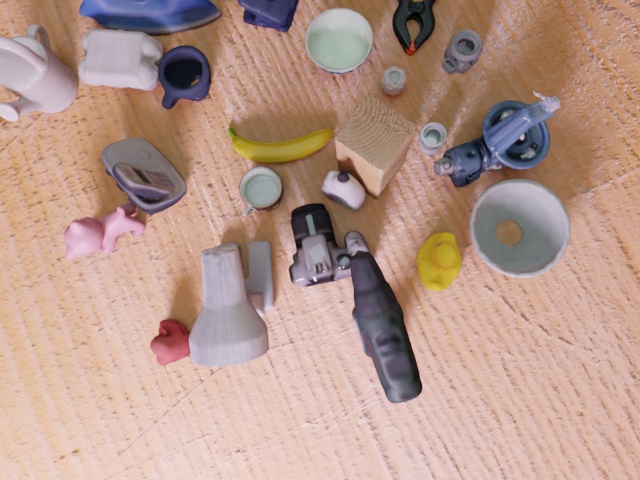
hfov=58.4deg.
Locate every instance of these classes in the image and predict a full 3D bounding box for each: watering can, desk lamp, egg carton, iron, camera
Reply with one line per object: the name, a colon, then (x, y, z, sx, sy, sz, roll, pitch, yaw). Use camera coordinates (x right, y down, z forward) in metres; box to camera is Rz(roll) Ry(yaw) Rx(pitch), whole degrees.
watering can: (-0.511, -0.293, 0.992, 0.101, 0.194, 0.173, -12, 82, 1)
desk lamp: (-0.140, 0.093, 0.916, 0.118, 0.213, 0.203, -5, 82, 2)
egg carton: (-0.365, -0.330, 1.053, 0.150, 0.069, 0.107, 4, 83, 3)
iron: (-0.318, -0.456, 1.031, 0.258, 0.141, 0.119, 6, 83, 3)
camera: (0.009, 0.003, 0.978, 0.143, 0.101, 0.137, -13, 82, 1)

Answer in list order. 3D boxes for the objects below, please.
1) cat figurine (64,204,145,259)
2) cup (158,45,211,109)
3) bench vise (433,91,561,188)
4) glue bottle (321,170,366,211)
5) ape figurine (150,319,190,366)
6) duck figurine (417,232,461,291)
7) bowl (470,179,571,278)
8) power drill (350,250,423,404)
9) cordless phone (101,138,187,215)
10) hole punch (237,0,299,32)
cat figurine: (-0.382, -0.019, 0.989, 0.128, 0.118, 0.067, -34, 82, -2)
cup: (-0.239, -0.276, 1.028, 0.091, 0.095, 0.118, 26, 84, 6)
bench vise: (0.296, -0.152, 0.925, 0.207, 0.220, 0.121, -41, 82, -3)
glue bottle: (0.038, -0.089, 0.952, 0.078, 0.173, 0.037, 23, 84, 6)
ape figurine: (-0.258, 0.177, 0.971, 0.076, 0.092, 0.078, 22, 84, 5)
duck figurine: (0.206, 0.034, 0.972, 0.077, 0.086, 0.105, 14, 83, 5)
bowl: (0.333, -0.016, 0.979, 0.167, 0.075, 0.167, 0, 83, 3)
power drill: (0.094, 0.135, 0.903, 0.075, 0.208, 0.229, -20, 82, 0)
cordless phone: (-0.314, -0.121, 0.966, 0.094, 0.185, 0.147, -44, 83, -3)
hole punch: (-0.090, -0.452, 1.046, 0.101, 0.091, 0.109, 14, 83, 5)
